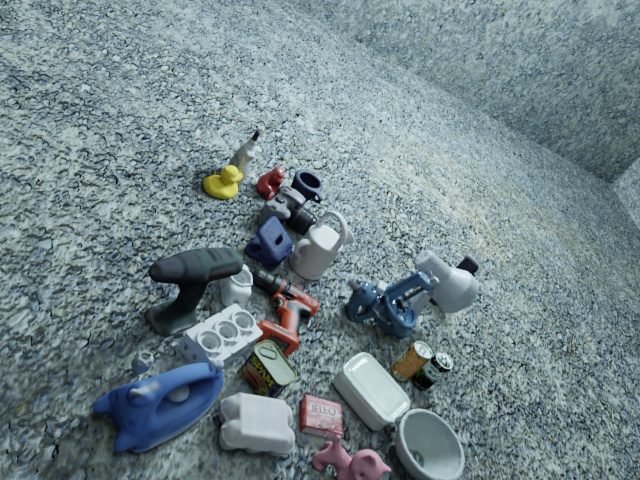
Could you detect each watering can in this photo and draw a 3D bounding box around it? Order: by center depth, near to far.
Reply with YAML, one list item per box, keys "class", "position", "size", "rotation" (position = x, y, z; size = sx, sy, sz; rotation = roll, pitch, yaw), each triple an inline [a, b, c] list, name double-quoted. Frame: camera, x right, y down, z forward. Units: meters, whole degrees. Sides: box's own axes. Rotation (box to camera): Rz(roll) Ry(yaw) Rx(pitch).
- class: "watering can"
  position: [0.012, 0.004, 1.470]
  size: [0.101, 0.194, 0.173]
  rotation: [43, 35, 10]

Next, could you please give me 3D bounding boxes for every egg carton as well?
- class: "egg carton"
  position: [-0.118, 0.347, 1.072]
  size: [0.151, 0.069, 0.107]
  rotation: [17, 39, -26]

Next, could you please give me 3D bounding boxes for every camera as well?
- class: "camera"
  position: [-0.078, -0.072, 1.562]
  size: [0.137, 0.100, 0.143]
  rotation: [36, 35, 0]

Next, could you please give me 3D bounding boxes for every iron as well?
- class: "iron"
  position: [-0.247, 0.260, 1.001]
  size: [0.259, 0.141, 0.118]
  rotation: [-15, 59, -48]

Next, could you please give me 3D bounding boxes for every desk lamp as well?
- class: "desk lamp"
  position: [0.285, 0.132, 1.535]
  size: [0.203, 0.213, 0.118]
  rotation: [29, 36, -10]

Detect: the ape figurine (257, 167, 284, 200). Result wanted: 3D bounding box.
- class: "ape figurine"
  position: [-0.134, -0.169, 1.634]
  size: [0.078, 0.092, 0.076]
  rotation: [-15, 59, -48]

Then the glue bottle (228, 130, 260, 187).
- class: "glue bottle"
  position: [-0.205, -0.232, 1.576]
  size: [0.037, 0.173, 0.078]
  rotation: [7, 44, -35]

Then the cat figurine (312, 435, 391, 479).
- class: "cat figurine"
  position: [0.066, 0.425, 1.096]
  size: [0.127, 0.117, 0.067]
  rotation: [41, 35, 7]

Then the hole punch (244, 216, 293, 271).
- class: "hole punch"
  position: [-0.117, 0.007, 1.446]
  size: [0.101, 0.091, 0.109]
  rotation: [36, 35, 0]

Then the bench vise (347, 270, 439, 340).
- class: "bench vise"
  position: [0.180, 0.146, 1.425]
  size: [0.208, 0.219, 0.121]
  rotation: [18, 39, -24]

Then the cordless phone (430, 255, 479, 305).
- class: "cordless phone"
  position: [0.375, 0.088, 1.687]
  size: [0.147, 0.185, 0.094]
  rotation: [46, 36, 15]

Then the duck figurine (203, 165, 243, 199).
- class: "duck figurine"
  position: [-0.255, -0.163, 1.530]
  size: [0.105, 0.086, 0.077]
  rotation: [0, 48, -40]

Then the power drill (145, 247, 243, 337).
- class: "power drill"
  position: [-0.261, 0.094, 1.122]
  size: [0.075, 0.208, 0.230]
  rotation: [48, 37, 17]

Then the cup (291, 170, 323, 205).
- class: "cup"
  position: [-0.043, -0.133, 1.667]
  size: [0.092, 0.095, 0.117]
  rotation: [-13, 57, -47]

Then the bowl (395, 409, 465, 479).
- class: "bowl"
  position: [0.223, 0.455, 1.231]
  size: [0.168, 0.074, 0.167]
  rotation: [23, 37, -18]
